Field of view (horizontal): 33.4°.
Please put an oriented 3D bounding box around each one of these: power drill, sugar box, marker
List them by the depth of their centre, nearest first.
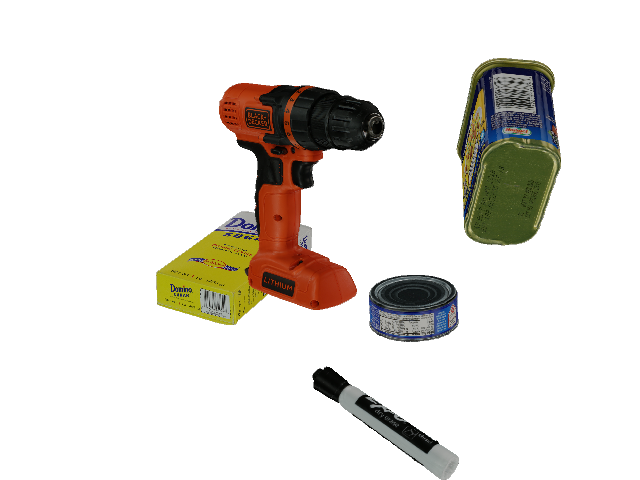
[{"bbox_3d":[0.041,0.121,0.723,0.121,0.020,0.020,32,18,32],"label":"marker"},{"bbox_3d":[-0.012,-0.040,0.911,0.057,0.188,0.185,-16,21,-37],"label":"power drill"},{"bbox_3d":[-0.088,0.024,1.132,0.093,0.048,0.176,14,31,21],"label":"sugar box"}]

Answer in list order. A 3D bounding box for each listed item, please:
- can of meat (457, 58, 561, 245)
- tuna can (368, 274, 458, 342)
[{"bbox_3d":[0.128,-0.059,0.731,0.057,0.084,0.102,5,-42,0],"label":"can of meat"},{"bbox_3d":[0.089,0.063,1.021,0.086,0.034,0.086,-4,21,1],"label":"tuna can"}]
